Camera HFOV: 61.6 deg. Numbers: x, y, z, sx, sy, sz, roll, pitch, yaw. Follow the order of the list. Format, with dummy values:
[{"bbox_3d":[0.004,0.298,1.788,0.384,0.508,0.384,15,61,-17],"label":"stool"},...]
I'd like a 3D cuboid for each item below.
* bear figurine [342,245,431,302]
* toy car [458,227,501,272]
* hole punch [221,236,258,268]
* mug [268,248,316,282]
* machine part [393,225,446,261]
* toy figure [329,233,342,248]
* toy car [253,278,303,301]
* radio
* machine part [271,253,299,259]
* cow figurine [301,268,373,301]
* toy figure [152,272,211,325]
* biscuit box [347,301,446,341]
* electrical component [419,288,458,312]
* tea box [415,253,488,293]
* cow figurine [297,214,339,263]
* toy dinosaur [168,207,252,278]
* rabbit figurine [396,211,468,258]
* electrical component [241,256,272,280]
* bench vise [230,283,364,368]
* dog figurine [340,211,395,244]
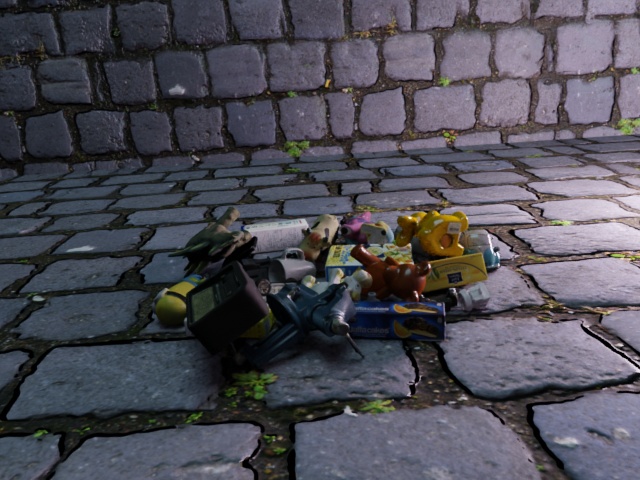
[{"bbox_3d":[0.143,0.082,1.187,0.132,0.120,0.196,27,-11,-16],"label":"bear figurine"},{"bbox_3d":[0.408,0.018,1.403,0.109,0.102,0.162,-2,20,4],"label":"toy car"},{"bbox_3d":[-0.197,0.064,1.444,0.116,0.092,0.142,-32,19,8],"label":"hole punch"},{"bbox_3d":[-0.064,0.072,1.342,0.107,0.109,0.081,-2,10,-38],"label":"mug"},{"bbox_3d":[0.286,0.002,1.512,0.079,0.079,0.243,-12,19,-24],"label":"machine part"},{"bbox_3d":[0.007,0.003,1.600,0.058,0.064,0.154,-37,-7,33],"label":"toy figure"},{"bbox_3d":[-0.097,0.114,1.221,0.201,0.056,0.074,2,-4,-37],"label":"toy car"},{"bbox_3d":[-0.181,0.119,1.022,0.131,0.073,0.230,-36,18,-6],"label":"radio"},{"bbox_3d":[-0.080,0.064,1.467,0.084,0.039,0.139,-7,16,-27],"label":"machine part"},{"bbox_3d":[0.032,0.117,1.159,0.167,0.068,0.098,-16,43,33],"label":"cow figurine"},{"bbox_3d":[-0.306,0.132,1.241,0.089,0.082,0.180,8,19,28],"label":"toy figure"},{"bbox_3d":[0.150,0.161,1.084,0.203,0.059,0.063,-1,19,11],"label":"biscuit box"},{"bbox_3d":[0.256,0.131,1.178,0.102,0.045,0.078,-7,20,-9],"label":"electrical component"},{"bbox_3d":[0.286,0.079,1.246,0.170,0.068,0.098,-8,-8,-17],"label":"tea box"},{"bbox_3d":[-0.003,-0.004,1.449,0.085,0.127,0.195,27,40,7],"label":"cow figurine"},{"bbox_3d":[-0.275,0.013,1.388,0.198,0.105,0.471,-44,11,-33],"label":"toy dinosaur"},{"bbox_3d":[0.271,-0.020,1.376,0.162,0.121,0.173,-7,21,-14],"label":"rabbit figurine"},{"bbox_3d":[-0.180,0.085,1.363,0.119,0.074,0.048,-4,17,-15],"label":"electrical component"},{"bbox_3d":[-0.053,0.170,1.029,0.240,0.128,0.224,-35,39,-20],"label":"bench vise"},{"bbox_3d":[0.140,-0.020,1.572,0.192,0.108,0.219,2,16,19],"label":"dog figurine"}]
